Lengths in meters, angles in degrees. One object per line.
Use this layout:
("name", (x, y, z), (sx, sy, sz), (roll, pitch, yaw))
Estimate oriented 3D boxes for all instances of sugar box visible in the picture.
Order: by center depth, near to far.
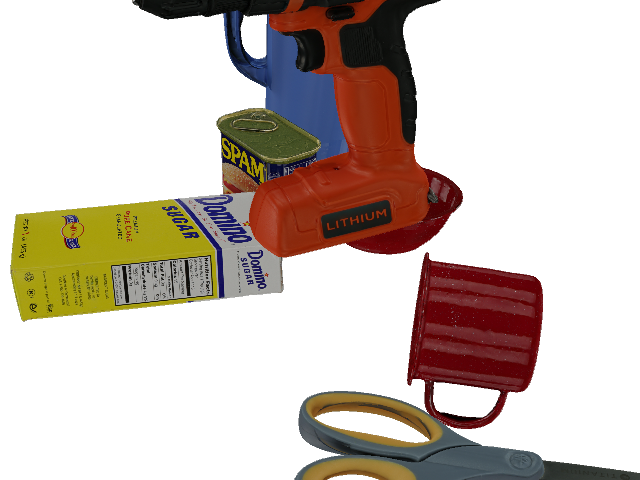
("sugar box", (-0.120, 0.008, 0.736), (0.176, 0.048, 0.093), (-9, 27, -10))

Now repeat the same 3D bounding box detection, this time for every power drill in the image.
("power drill", (-0.005, -0.085, 0.569), (0.184, 0.188, 0.057), (-13, 36, -17))

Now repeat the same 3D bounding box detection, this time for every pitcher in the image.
("pitcher", (-0.007, -0.200, 1.101), (0.149, 0.243, 0.144), (31, 51, 19))

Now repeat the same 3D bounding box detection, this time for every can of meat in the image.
("can of meat", (-0.046, -0.057, 0.928), (0.057, 0.084, 0.102), (-20, 37, -30))

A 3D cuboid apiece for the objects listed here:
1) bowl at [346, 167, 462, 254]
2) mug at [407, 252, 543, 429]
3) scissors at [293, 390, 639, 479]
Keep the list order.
("bowl", (0.065, -0.030, 1.118), (0.162, 0.055, 0.162), (3, 26, -1))
("mug", (0.104, 0.071, 0.734), (0.081, 0.117, 0.093), (8, -13, 4))
("scissors", (0.075, 0.111, 0.470), (0.202, 0.016, 0.096), (14, 31, 22))
